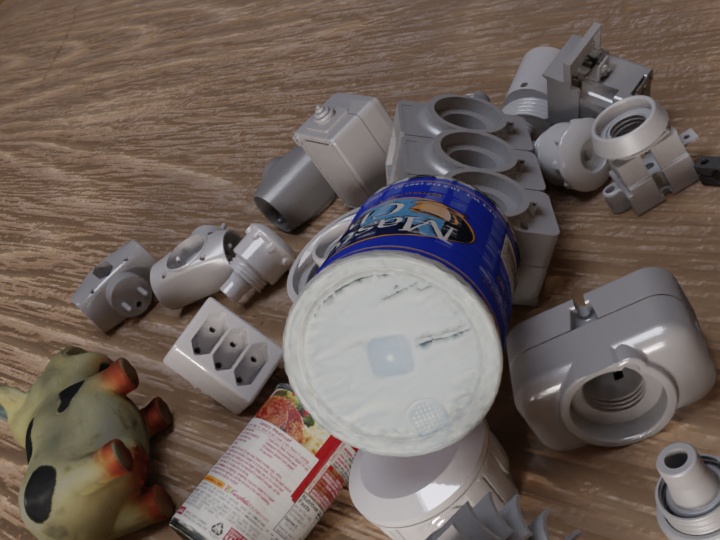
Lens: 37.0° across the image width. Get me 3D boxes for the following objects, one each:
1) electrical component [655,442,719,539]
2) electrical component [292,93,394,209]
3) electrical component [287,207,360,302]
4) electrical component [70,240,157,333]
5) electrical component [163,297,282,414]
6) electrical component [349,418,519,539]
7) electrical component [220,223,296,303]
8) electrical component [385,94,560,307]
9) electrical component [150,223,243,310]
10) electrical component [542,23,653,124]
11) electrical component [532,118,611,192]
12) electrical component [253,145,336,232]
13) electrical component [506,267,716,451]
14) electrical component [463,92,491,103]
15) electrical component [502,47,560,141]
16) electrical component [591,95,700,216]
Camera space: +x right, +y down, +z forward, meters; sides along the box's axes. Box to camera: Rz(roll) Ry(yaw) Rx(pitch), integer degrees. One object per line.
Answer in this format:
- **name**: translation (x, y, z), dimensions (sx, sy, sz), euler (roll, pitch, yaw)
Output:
- **electrical component**: translation (0.145, 0.097, 0.452), dimensions (0.048, 0.062, 0.048), euler (-27, 32, 18)
- **electrical component**: translation (-0.001, -0.097, 0.834), dimensions (0.061, 0.096, 0.062), euler (-47, 32, -15)
- **electrical component**: translation (0.000, 0.000, 0.738), dimensions (0.108, 0.060, 0.108), euler (-27, 32, 18)
- **electrical component**: translation (-0.208, 0.019, 0.949), dimensions (0.077, 0.043, 0.079), euler (-45, 31, -12)
- **electrical component**: translation (-0.100, 0.066, 0.759), dimensions (0.047, 0.066, 0.077), euler (-57, 6, -29)
- **electrical component**: translation (0.039, 0.108, 0.561), dimensions (0.080, 0.051, 0.080), euler (-27, 32, 18)
- **electrical component**: translation (-0.084, -0.002, 0.848), dimensions (0.062, 0.048, 0.048), euler (-49, 31, -4)
- **electrical component**: translation (0.068, -0.051, 0.692), dimensions (0.089, 0.061, 0.150), euler (7, 35, -6)
- **electrical component**: translation (-0.130, -0.012, 0.906), dimensions (0.077, 0.044, 0.079), euler (-23, 34, 24)
- **electrical component**: translation (0.160, -0.118, 0.719), dimensions (0.064, 0.081, 0.042), euler (26, 65, 25)
- **electrical component**: translation (0.136, -0.077, 0.717), dimensions (0.048, 0.048, 0.062), euler (-47, 25, -15)
- **electrical component**: translation (-0.058, -0.076, 0.918), dimensions (0.077, 0.044, 0.079), euler (-47, 32, -16)
- **electrical component**: translation (0.126, 0.049, 0.546), dimensions (0.095, 0.053, 0.059), euler (-26, 32, 19)
- **electrical component**: translation (0.084, -0.114, 0.822), dimensions (0.048, 0.048, 0.062), euler (-16, 30, 33)
- **electrical component**: translation (0.128, -0.121, 0.784), dimensions (0.043, 0.043, 0.081), euler (-10, 41, 39)
- **electrical component**: translation (0.173, -0.073, 0.660), dimensions (0.066, 0.055, 0.048), euler (-32, 31, 10)
